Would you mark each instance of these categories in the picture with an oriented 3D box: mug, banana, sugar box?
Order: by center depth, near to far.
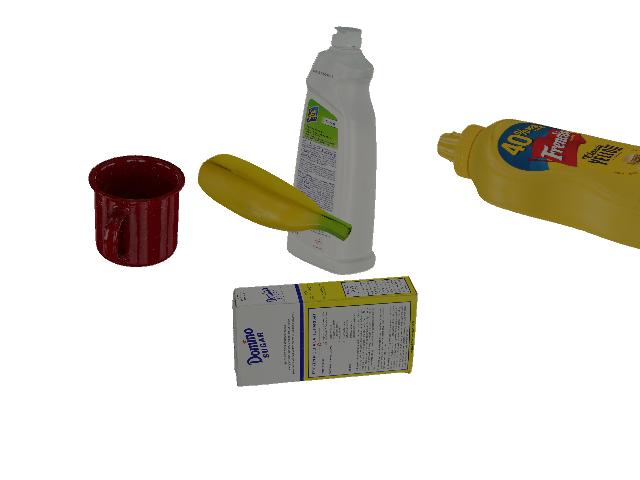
[{"bbox_3d":[-0.054,-0.035,0.787,0.069,0.037,0.198,37,-5,-32],"label":"banana"},{"bbox_3d":[0.003,0.088,1.041,0.176,0.093,0.048,-2,26,-6],"label":"sugar box"},{"bbox_3d":[-0.184,-0.021,1.046,0.093,0.081,0.117,10,32,6],"label":"mug"}]

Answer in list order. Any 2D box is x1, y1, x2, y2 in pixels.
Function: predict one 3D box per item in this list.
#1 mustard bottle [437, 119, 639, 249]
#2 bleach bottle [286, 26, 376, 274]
[{"bbox_3d":[0.172,-0.048,0.773,0.192,0.058,0.096,18,37,31],"label":"mustard bottle"},{"bbox_3d":[0.021,-0.097,1.133,0.067,0.251,0.103,-12,25,-43],"label":"bleach bottle"}]
